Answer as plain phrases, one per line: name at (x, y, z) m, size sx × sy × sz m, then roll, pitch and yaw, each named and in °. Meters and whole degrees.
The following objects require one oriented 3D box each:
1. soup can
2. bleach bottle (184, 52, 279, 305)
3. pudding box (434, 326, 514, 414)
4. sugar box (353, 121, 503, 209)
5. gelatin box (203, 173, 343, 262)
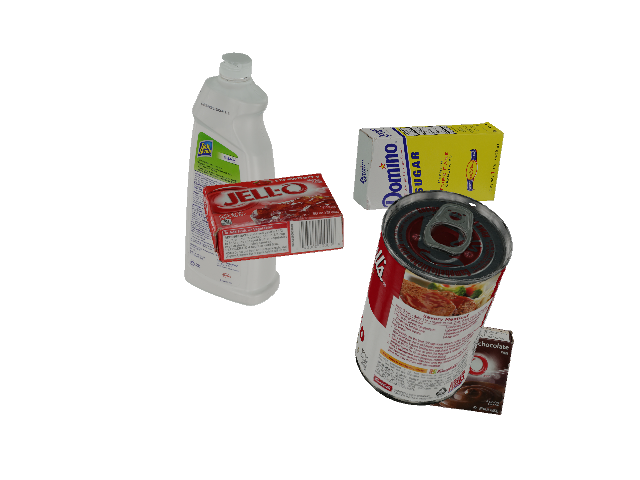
soup can at (0.059, 0.033, 0.578) m, size 0.068 × 0.102 × 0.068 m, roll 5°, pitch 44°, yaw -5°
bleach bottle at (-0.085, -0.063, 1.078) m, size 0.103 × 0.251 × 0.068 m, roll 18°, pitch 31°, yaw 21°
pudding box at (0.148, 0.136, 1.165) m, size 0.113 × 0.090 × 0.039 m, roll 6°, pitch 23°, yaw 4°
sugar box at (0.130, -0.090, 1.291) m, size 0.176 × 0.093 × 0.048 m, roll -7°, pitch 26°, yaw -22°
gelatin box at (-0.034, -0.018, 0.748) m, size 0.089 × 0.030 × 0.073 m, roll -6°, pitch 27°, yaw -10°
